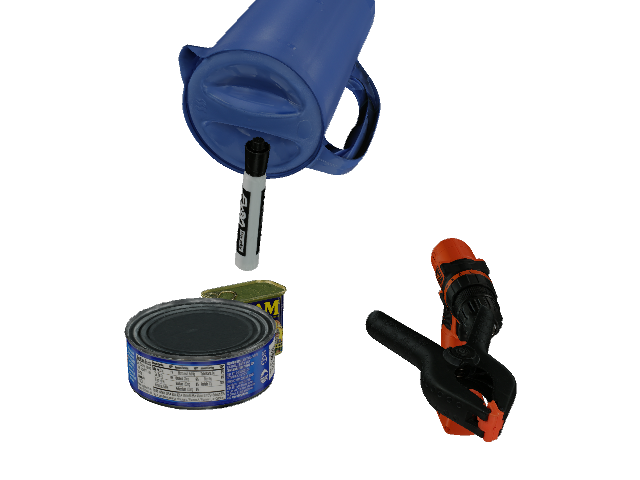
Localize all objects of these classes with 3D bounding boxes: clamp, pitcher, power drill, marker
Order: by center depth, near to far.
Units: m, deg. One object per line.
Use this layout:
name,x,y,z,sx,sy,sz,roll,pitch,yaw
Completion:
marker,-0.052,-0.027,0.811,0.020,0.121,0.020,5,40,-5
clamp,0.124,0.104,0.910,0.120,0.039,0.172,-12,36,-19
pitcher,-0.019,-0.171,1.020,0.145,0.149,0.242,-1,37,22
power drill,0.155,0.111,1.142,0.057,0.188,0.184,-2,24,-3

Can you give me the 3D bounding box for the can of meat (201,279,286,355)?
can of meat,-0.092,0.100,1.279,0.101,0.084,0.058,-10,19,-37

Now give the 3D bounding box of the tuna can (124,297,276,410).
tuna can,-0.068,0.064,0.612,0.086,0.034,0.086,0,19,0
